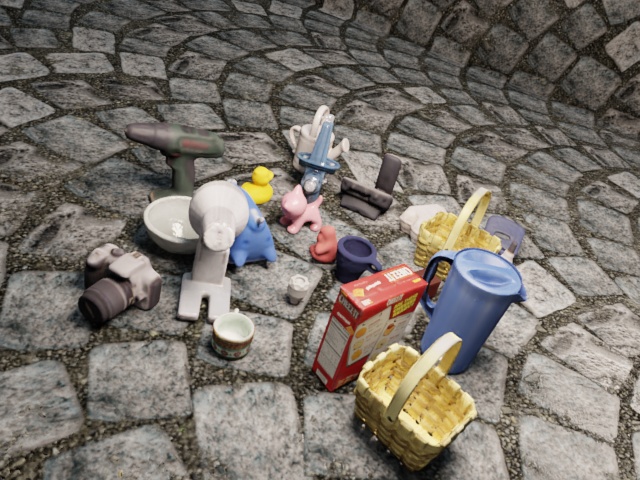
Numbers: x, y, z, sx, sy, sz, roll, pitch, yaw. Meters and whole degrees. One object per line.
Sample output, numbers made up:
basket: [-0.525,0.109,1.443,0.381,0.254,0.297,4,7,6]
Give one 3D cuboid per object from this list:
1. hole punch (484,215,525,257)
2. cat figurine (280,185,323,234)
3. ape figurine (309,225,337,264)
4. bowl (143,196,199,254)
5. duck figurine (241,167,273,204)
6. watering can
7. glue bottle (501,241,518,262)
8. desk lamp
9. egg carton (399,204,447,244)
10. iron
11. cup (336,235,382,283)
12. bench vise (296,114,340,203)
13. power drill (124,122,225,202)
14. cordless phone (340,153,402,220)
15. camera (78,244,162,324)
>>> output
hole punch: [0.482,0.001,1.526,0.108,0.091,0.101,24,36,10]
cat figurine: [-0.047,-0.079,1.388,0.128,0.118,0.067,-11,44,-33]
ape figurine: [0.012,0.005,1.322,0.076,0.092,0.078,28,37,15]
bowl: [-0.298,-0.020,1.240,0.167,0.075,0.167,11,36,-8]
duck figurine: [-0.159,-0.145,1.458,0.077,0.086,0.105,37,40,26]
watering can: [-0.002,-0.287,1.623,0.173,0.194,0.101,12,35,-6]
glue bottle: [0.417,0.073,1.330,0.037,0.173,0.078,13,35,-5]
desk lamp: [-0.203,0.017,1.109,0.118,0.213,0.203,7,36,-13]
egg carton: [0.289,-0.043,1.523,0.151,0.069,0.107,-7,42,-31]
iron: [-0.183,-0.058,1.282,0.119,0.141,0.257,-8,42,-31]
cup: [0.083,0.058,1.277,0.117,0.095,0.092,36,39,25]
bench vise: [0.006,-0.202,1.489,0.122,0.220,0.207,6,37,-16]
power drill: [-0.337,-0.175,1.317,0.230,0.208,0.075,-10,43,-33]
cordless phone: [0.136,-0.162,1.519,0.147,0.185,0.094,22,35,6]
camera: [-0.382,0.079,1.048,0.143,0.101,0.137,27,36,14]
